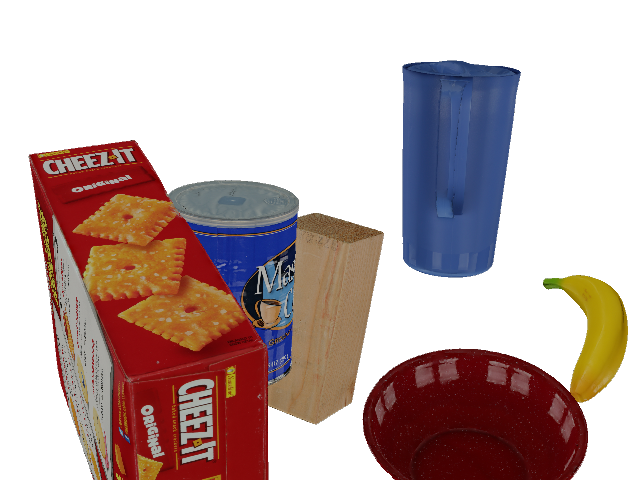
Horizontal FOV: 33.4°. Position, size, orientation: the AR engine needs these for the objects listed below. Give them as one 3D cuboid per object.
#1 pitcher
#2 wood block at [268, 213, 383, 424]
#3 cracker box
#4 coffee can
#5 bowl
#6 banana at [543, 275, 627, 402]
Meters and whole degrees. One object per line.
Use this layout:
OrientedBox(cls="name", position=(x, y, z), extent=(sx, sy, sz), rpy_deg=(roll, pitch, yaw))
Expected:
OrientedBox(cls="pitcher", position=(0.153, -0.082, 1.231), extent=(0.149, 0.243, 0.145), rpy_deg=(-9, 19, -33))
OrientedBox(cls="wood block", position=(-0.005, 0.083, 1.183), extent=(0.090, 0.206, 0.090), rpy_deg=(17, 16, 25))
OrientedBox(cls="cracker box", position=(-0.093, 0.066, 0.567), extent=(0.072, 0.164, 0.214), rpy_deg=(-11, 34, -20))
OrientedBox(cls="coffee can", position=(-0.071, 0.033, 0.843), extent=(0.103, 0.140, 0.103), rpy_deg=(2, 19, -1))
OrientedBox(cls="bowl", position=(0.111, 0.151, 0.786), extent=(0.162, 0.055, 0.162), rpy_deg=(-1, 35, 0))
OrientedBox(cls="banana", position=(0.263, 0.085, 1.028), extent=(0.070, 0.037, 0.197), rpy_deg=(-29, 23, 18))
